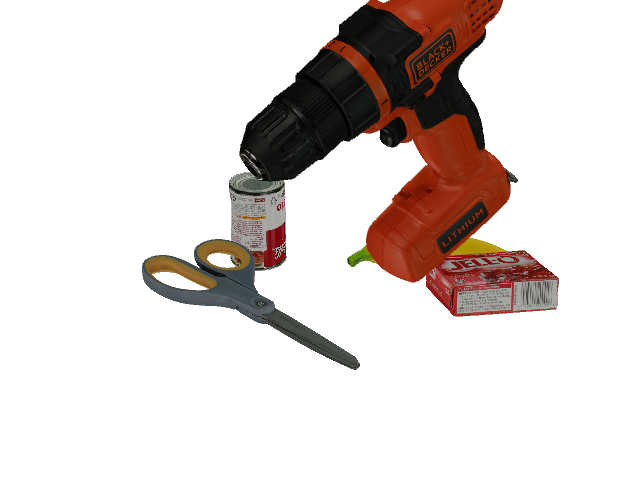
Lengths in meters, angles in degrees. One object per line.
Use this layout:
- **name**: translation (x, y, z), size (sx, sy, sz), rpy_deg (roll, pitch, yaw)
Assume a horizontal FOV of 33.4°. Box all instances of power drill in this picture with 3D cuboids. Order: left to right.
- **power drill**: translation (0.047, -0.057, 0.649), size (0.057, 0.184, 0.187), rpy_deg (41, -16, 36)

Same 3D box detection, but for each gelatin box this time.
- **gelatin box**: translation (0.136, 0.033, 0.859), size (0.089, 0.030, 0.073), rpy_deg (-3, 17, -10)

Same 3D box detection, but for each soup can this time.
- **soup can**: translation (-0.075, -0.024, 1.273), size (0.068, 0.102, 0.068), rpy_deg (0, 27, 0)

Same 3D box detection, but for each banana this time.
- **banana**: translation (0.130, 0.021, 1.083), size (0.198, 0.037, 0.069), rpy_deg (7, 43, 11)

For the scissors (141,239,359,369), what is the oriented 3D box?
- **scissors**: translation (-0.041, 0.041, 0.805), size (0.202, 0.016, 0.096), rpy_deg (17, 33, 23)
